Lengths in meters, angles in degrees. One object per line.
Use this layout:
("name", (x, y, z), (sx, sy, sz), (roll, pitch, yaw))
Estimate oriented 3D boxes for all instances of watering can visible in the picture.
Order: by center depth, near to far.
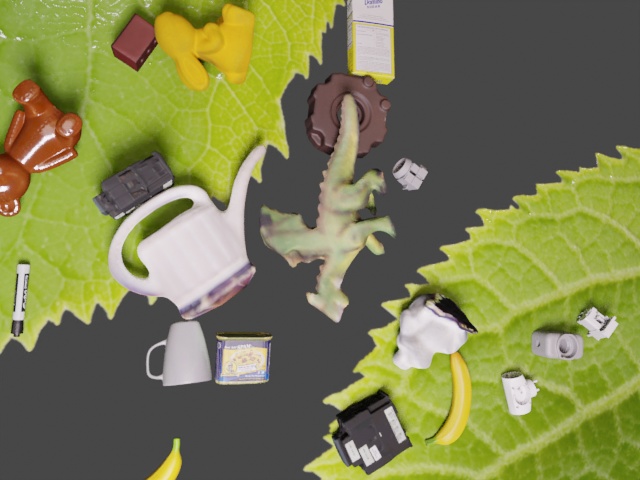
("watering can", (-0.193, -0.008, 0.920), (0.350, 0.103, 0.223), (-35, 96, -15))

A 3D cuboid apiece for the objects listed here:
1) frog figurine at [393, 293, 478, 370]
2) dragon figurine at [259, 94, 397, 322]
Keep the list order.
("frog figurine", (0.216, 0.191, 1.034), (0.136, 0.125, 0.157), (24, 116, -22))
("dragon figurine", (0.003, -0.049, 0.978), (0.243, 0.122, 0.409), (-16, 95, -7))
